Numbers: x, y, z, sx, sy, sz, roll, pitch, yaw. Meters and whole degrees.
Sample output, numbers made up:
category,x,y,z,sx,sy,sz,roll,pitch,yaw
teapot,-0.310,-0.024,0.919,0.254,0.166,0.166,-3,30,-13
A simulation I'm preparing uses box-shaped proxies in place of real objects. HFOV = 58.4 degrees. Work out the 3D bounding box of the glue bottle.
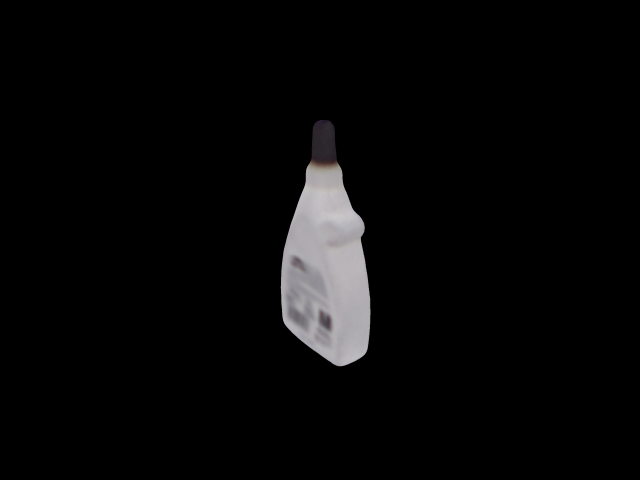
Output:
category,x,y,z,sx,sy,sz,roll,pitch,yaw
glue bottle,0.004,0.001,0.400,0.037,0.173,0.077,-22,36,-33
